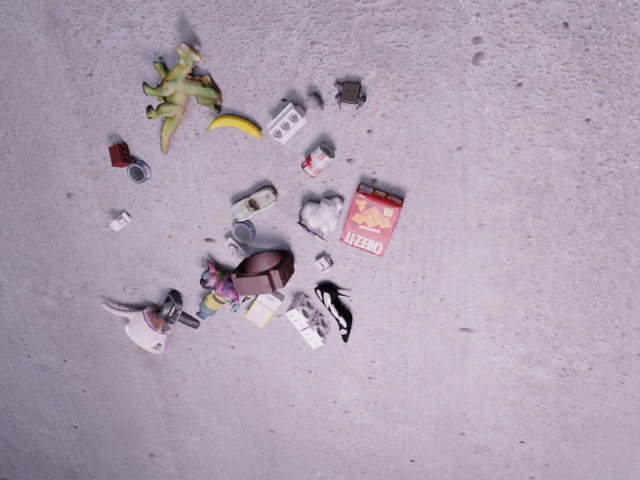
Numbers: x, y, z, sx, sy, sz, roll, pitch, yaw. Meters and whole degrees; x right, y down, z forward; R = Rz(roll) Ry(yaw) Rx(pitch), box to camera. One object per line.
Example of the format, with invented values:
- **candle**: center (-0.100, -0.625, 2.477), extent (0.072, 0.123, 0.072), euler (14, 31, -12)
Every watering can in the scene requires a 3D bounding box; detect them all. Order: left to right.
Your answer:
- **watering can**: center (-0.789, 0.361, 2.261), extent (0.221, 0.106, 0.346), euler (-38, 101, 29)

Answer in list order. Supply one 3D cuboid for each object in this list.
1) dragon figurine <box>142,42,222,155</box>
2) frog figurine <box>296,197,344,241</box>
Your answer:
- **dragon figurine**: center (-0.451, -0.467, 1.736), extent (0.243, 0.125, 0.400), euler (5, 127, 6)
- **frog figurine**: center (0.005, -0.090, 1.794), extent (0.138, 0.122, 0.160), euler (36, 86, 6)
